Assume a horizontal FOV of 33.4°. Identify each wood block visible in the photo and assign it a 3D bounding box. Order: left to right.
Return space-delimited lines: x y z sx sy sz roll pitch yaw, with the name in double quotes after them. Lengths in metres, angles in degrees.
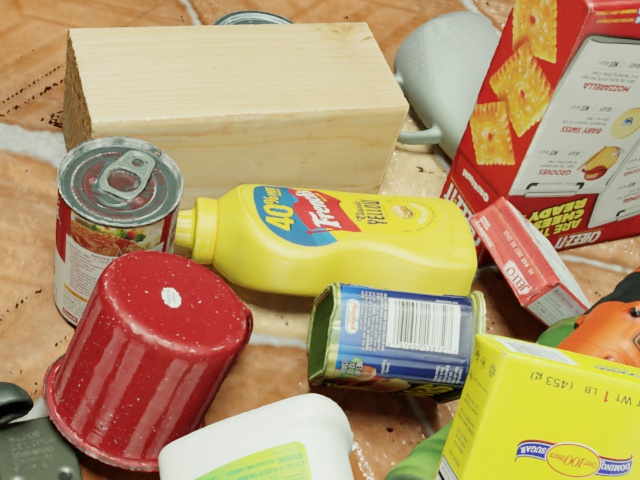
-0.060 -0.082 0.712 0.205 0.090 0.091 -6 51 -21 "wood block"

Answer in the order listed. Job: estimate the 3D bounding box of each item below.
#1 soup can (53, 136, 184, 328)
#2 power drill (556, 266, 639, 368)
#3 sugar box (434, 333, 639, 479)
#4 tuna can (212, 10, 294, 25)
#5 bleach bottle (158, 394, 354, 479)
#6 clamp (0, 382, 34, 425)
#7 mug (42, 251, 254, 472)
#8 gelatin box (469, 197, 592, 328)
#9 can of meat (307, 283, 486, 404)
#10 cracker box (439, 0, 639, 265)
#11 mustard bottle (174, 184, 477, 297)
-0.118 0.000 0.611 0.068 0.102 0.068 8 47 -9 "soup can"
0.213 0.102 0.587 0.184 0.057 0.187 -32 92 -32 "power drill"
0.095 0.139 0.500 0.093 0.176 0.048 14 7 -10 "sugar box"
-0.046 -0.135 0.802 0.086 0.034 0.086 8 47 -9 "tuna can"
-0.007 0.200 0.477 0.102 0.068 0.251 -20 53 4 "bleach bottle"
-0.252 0.113 0.508 0.210 0.036 0.164 20 57 8 "clamp"
-0.081 0.059 0.571 0.117 0.082 0.093 -6 44 -46 "mug"
0.138 0.021 0.682 0.089 0.030 0.073 33 24 -51 "gelatin box"
0.040 0.058 0.605 0.084 0.102 0.057 7 77 -6 "can of meat"
0.186 -0.089 0.702 0.164 0.214 0.072 -9 50 -23 "cracker box"
-0.004 0.000 0.671 0.191 0.058 0.096 5 30 -10 "mustard bottle"
